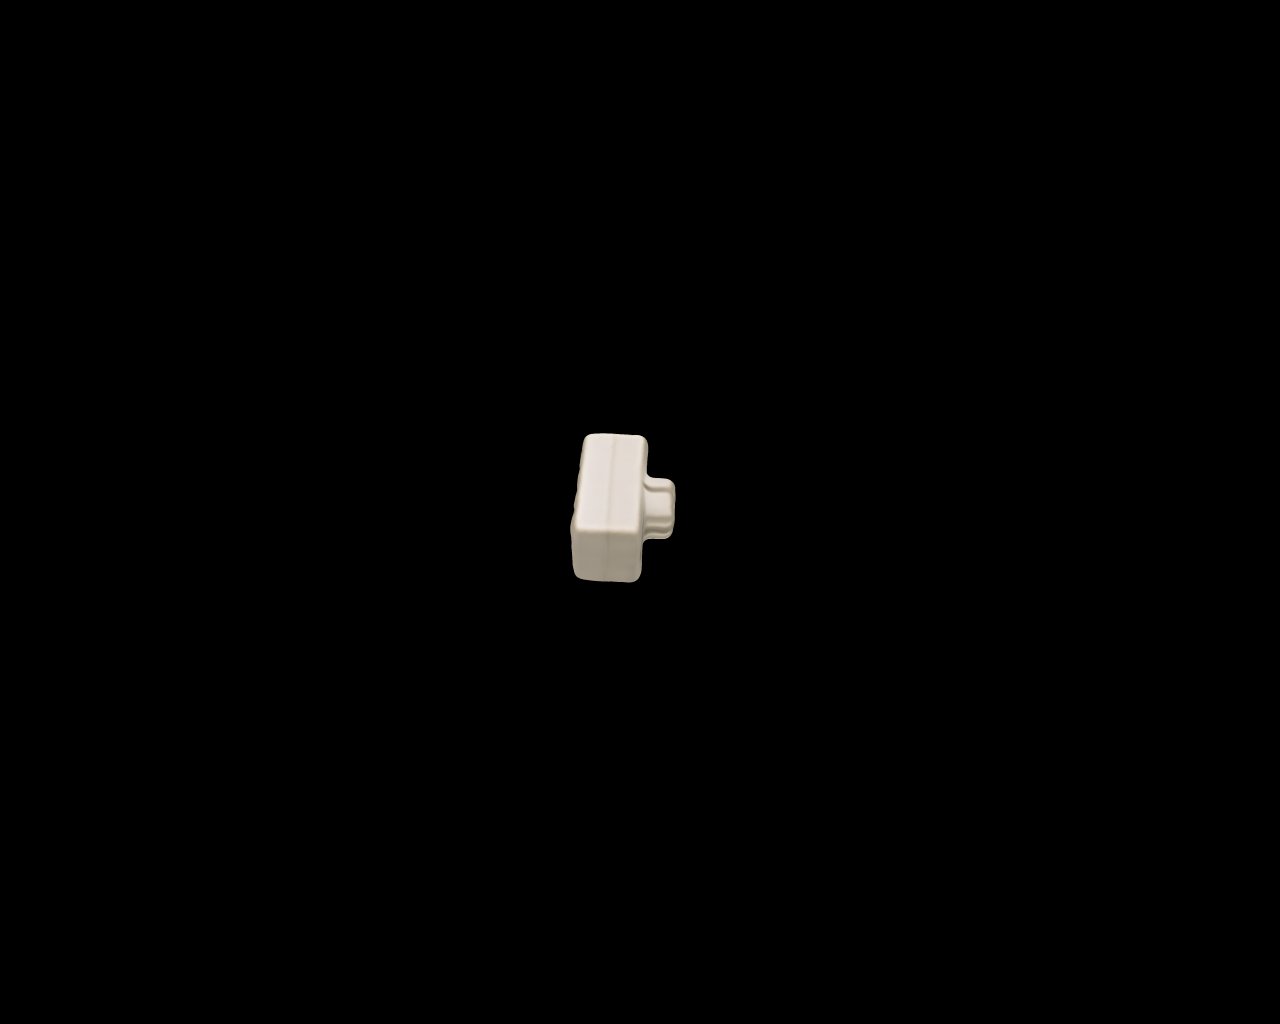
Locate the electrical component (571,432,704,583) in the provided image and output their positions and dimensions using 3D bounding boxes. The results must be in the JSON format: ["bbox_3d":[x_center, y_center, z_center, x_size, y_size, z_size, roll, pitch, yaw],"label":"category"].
[{"bbox_3d":[0.001,-0.003,0.650,0.076,0.083,0.047,2,-43,2],"label":"electrical component"}]
